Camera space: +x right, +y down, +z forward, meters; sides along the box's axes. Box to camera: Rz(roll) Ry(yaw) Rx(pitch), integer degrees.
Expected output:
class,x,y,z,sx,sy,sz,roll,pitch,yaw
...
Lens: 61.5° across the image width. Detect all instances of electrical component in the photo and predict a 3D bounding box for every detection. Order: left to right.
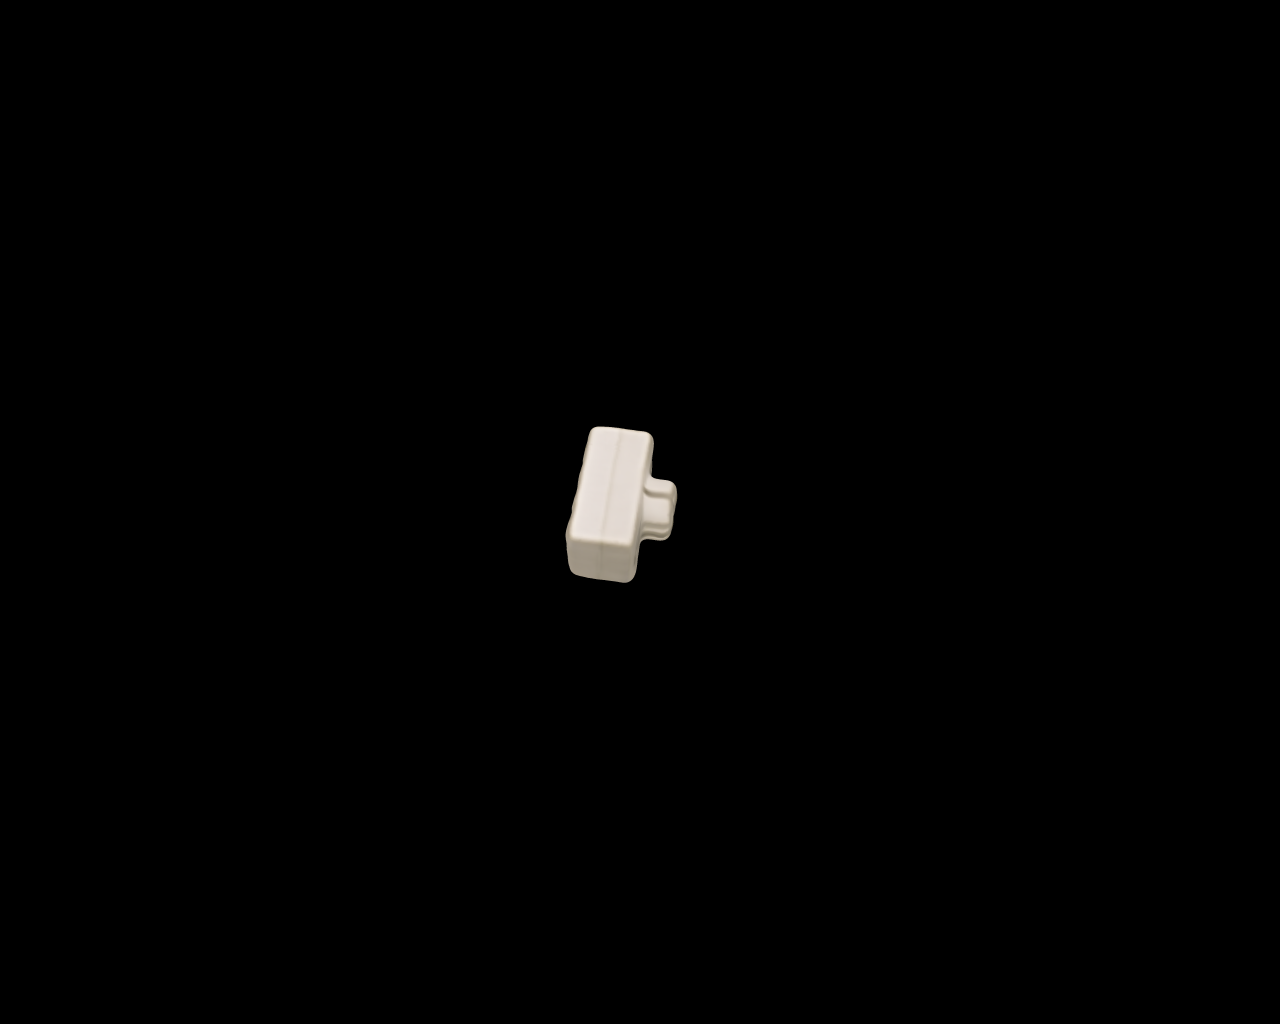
class,x,y,z,sx,sy,sz,roll,pitch,yaw
electrical component,0.001,-0.003,0.650,0.076,0.083,0.047,7,-32,5
